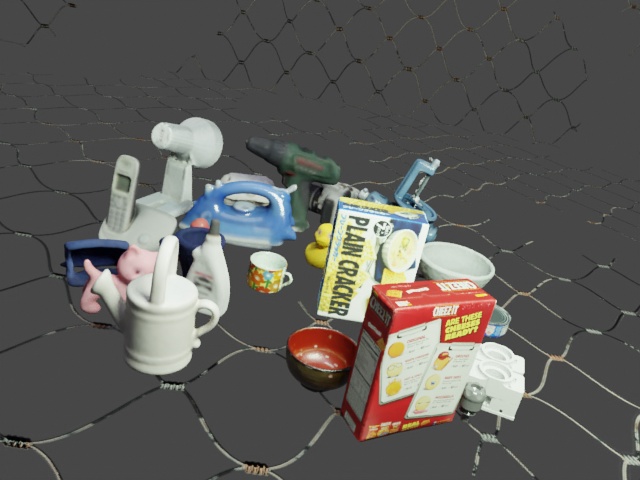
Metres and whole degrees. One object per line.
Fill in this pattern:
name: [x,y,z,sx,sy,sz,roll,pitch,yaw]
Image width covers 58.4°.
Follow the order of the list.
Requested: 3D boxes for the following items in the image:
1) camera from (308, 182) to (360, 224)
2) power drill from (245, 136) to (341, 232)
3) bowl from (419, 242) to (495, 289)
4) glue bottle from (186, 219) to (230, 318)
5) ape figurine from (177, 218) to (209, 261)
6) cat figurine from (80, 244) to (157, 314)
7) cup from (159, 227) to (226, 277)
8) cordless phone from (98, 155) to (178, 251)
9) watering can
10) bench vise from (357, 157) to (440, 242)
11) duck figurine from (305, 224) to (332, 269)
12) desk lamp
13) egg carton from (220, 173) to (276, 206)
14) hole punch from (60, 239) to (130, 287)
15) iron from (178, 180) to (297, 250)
camera: [0.018,-0.113,1.486,0.136,0.101,0.143,22,26,22]
power drill: [-0.073,-0.130,1.349,0.230,0.208,0.075,6,24,-13]
bowl: [0.283,0.071,1.229,0.167,0.075,0.167,10,24,-4]
glue bottle: [-0.185,0.043,0.956,0.078,0.173,0.037,15,24,9]
ape figurine: [-0.241,-0.001,1.129,0.076,0.092,0.077,-11,32,-41]
cat figurine: [-0.322,0.055,0.937,0.128,0.118,0.067,1,26,-22]
cup: [-0.236,0.035,1.049,0.118,0.095,0.091,0,26,-24]
cordless phone: [-0.345,-0.061,1.102,0.147,0.185,0.094,17,24,12]
watering can: [-0.233,0.086,0.814,0.173,0.194,0.100,0,26,-24]
bench vise: [0.202,-0.104,1.402,0.207,0.220,0.121,8,24,-8]
duck figurine: [0.011,0.004,1.240,0.077,0.086,0.105,16,24,10]
desk lamp: [-0.327,-0.174,1.326,0.117,0.213,0.204,20,25,18]
egg carton: [-0.183,-0.122,1.455,0.150,0.069,0.107,4,25,-16]
hole punch: [-0.396,0.023,1.007,0.109,0.091,0.100,-1,27,-27]
iron: [-0.174,-0.071,1.255,0.258,0.141,0.118,7,24,-10]
